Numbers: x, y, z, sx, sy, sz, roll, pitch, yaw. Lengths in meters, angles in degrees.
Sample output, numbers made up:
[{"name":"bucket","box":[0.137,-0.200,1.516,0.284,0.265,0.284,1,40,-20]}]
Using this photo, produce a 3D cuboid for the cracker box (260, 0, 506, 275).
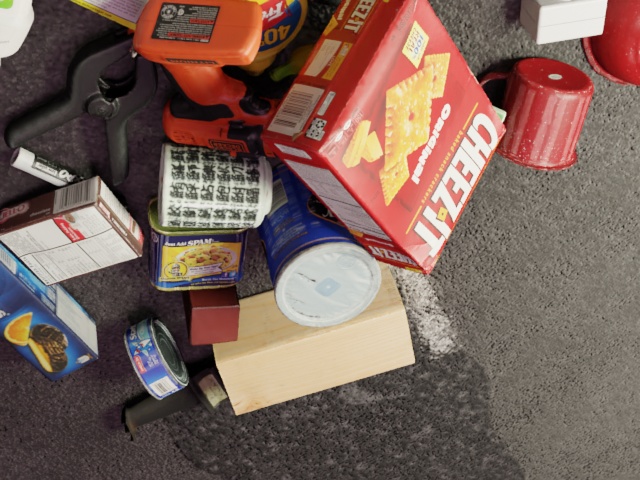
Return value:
[{"name":"cracker box","box":[0.064,-0.091,0.906,0.164,0.072,0.213,-60,139,-13]}]

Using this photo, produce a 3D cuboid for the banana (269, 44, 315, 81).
[{"name":"banana","box":[0.033,-0.127,1.006,0.197,0.037,0.069,35,82,-32]}]

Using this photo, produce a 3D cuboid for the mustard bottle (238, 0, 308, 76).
[{"name":"mustard bottle","box":[-0.059,-0.205,0.894,0.096,0.058,0.192,-14,151,-9]}]

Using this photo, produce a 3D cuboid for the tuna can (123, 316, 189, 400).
[{"name":"tuna can","box":[-0.175,0.126,1.145,0.034,0.086,0.086,-27,132,5]}]

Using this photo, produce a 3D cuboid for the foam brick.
[{"name":"foam brick","box":[-0.114,0.064,1.115,0.051,0.078,0.053,-2,130,-13]}]

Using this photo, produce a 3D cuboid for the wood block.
[{"name":"wood block","box":[-0.010,0.105,1.172,0.206,0.090,0.091,-16,132,-1]}]

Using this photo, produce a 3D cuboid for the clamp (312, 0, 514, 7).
[{"name":"clamp","box":[0.087,-0.247,0.934,0.210,0.036,0.164,-25,131,1]}]

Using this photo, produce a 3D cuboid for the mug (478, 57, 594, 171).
[{"name":"mug","box":[0.206,-0.130,1.044,0.117,0.093,0.081,20,124,14]}]

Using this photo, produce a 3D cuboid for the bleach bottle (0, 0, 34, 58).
[{"name":"bleach bottle","box":[-0.271,-0.236,0.825,0.102,0.068,0.251,5,131,-13]}]

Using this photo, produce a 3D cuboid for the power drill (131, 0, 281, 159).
[{"name":"power drill","box":[-0.065,-0.128,0.902,0.184,0.057,0.187,6,156,14]}]

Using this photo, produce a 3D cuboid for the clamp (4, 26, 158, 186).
[{"name":"clamp","box":[-0.207,-0.125,0.953,0.120,0.039,0.172,9,128,-28]}]

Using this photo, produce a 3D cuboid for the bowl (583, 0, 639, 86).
[{"name":"bowl","box":[0.340,-0.206,1.030,0.162,0.055,0.162,-8,131,-10]}]

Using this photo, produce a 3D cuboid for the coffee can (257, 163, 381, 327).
[{"name":"coffee can","box":[-0.007,0.001,1.049,0.102,0.140,0.103,-8,131,-10]}]

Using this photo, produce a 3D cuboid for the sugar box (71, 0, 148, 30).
[{"name":"sugar box","box":[-0.144,-0.262,0.849,0.093,0.048,0.176,21,118,-32]}]

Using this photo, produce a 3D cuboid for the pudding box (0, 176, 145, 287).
[{"name":"pudding box","box":[-0.240,-0.006,1.029,0.114,0.039,0.090,-15,139,16]}]

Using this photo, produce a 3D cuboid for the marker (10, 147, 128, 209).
[{"name":"marker","box":[-0.236,-0.055,1.017,0.121,0.020,0.020,27,118,-33]}]

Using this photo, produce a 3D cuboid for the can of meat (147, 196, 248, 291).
[{"name":"can of meat","box":[-0.123,0.003,1.075,0.102,0.057,0.084,-2,132,-14]}]
